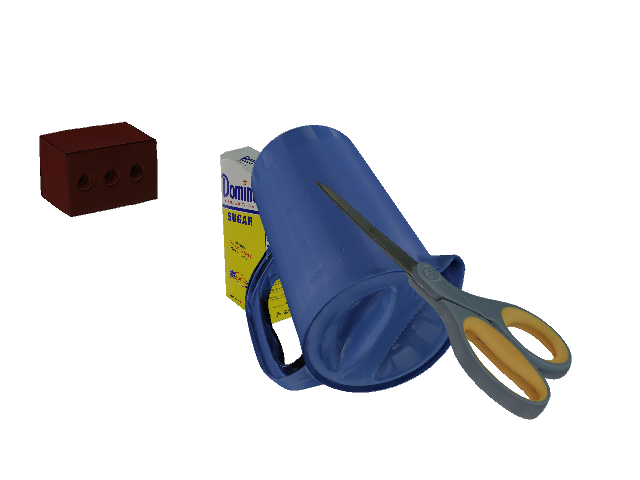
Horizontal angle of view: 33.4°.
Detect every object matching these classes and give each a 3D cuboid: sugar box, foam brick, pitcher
[{"bbox_3d":[-0.070,-0.005,1.169,0.048,0.176,0.093,-17,28,-29],"label":"sugar box"},{"bbox_3d":[-0.174,-0.057,0.838,0.078,0.053,0.051,-15,31,-33],"label":"foam brick"},{"bbox_3d":[0.009,0.011,0.931,0.149,0.145,0.243,-2,38,-19],"label":"pitcher"}]

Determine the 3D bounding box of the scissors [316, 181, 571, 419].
[{"bbox_3d":[0.084,0.028,0.674,0.096,0.016,0.202,-6,48,-42],"label":"scissors"}]
